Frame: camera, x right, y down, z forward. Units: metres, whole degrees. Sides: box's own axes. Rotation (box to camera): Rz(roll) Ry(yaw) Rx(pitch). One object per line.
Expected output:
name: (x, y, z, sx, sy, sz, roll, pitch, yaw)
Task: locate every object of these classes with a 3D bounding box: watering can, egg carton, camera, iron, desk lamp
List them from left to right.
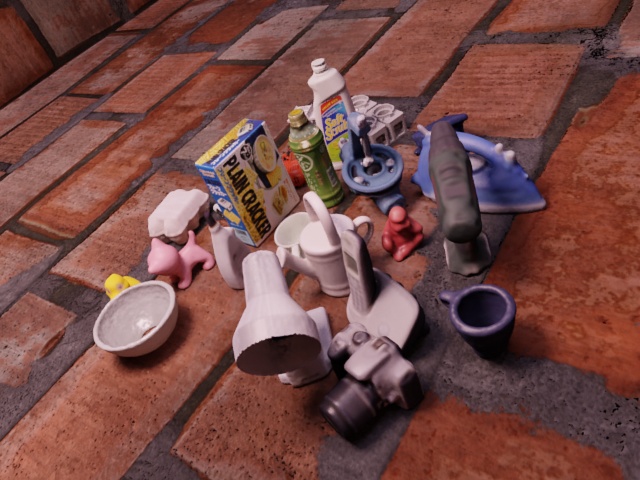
egg carton: (-0.325, -0.057, 1.325, 0.107, 0.070, 0.150, 2, 46, 28)
desk lamp: (-0.056, 0.131, 0.862, 0.118, 0.214, 0.203, -20, 39, 5)
watering can: (0.010, 0.005, 0.989, 0.173, 0.194, 0.100, -43, 43, -22)
camera: (0.052, 0.200, 0.820, 0.137, 0.101, 0.142, -40, 42, -19)
iron: (0.288, -0.139, 1.057, 0.257, 0.142, 0.119, 19, 55, 40)

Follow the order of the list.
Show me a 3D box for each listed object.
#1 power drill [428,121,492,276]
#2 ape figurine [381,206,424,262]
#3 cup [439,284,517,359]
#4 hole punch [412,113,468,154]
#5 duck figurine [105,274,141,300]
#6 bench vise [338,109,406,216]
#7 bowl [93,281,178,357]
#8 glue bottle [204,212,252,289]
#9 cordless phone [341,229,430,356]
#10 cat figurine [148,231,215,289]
power drill: (0.225, -0.055, 0.939, 0.075, 0.209, 0.229, -13, 40, 13)
ape figurine: (0.145, -0.020, 1.032, 0.077, 0.092, 0.076, -10, 41, 16)
cup: (0.227, 0.121, 0.828, 0.117, 0.095, 0.092, 22, 57, 41)
hole punch: (0.253, -0.226, 1.213, 0.109, 0.091, 0.100, -29, 39, -6)
duck figurine: (-0.402, 0.104, 1.167, 0.077, 0.086, 0.104, -21, 39, 4)
bench vise: (0.074, -0.165, 1.130, 0.122, 0.220, 0.206, -41, 42, -21)
bowl: (-0.333, 0.160, 1.078, 0.167, 0.075, 0.167, -14, 40, 12)
glue bottle: (-0.177, 0.012, 1.090, 0.037, 0.173, 0.078, 2, 45, 28)
cordless phone: (0.086, 0.078, 0.875, 0.094, 0.185, 0.147, -37, 41, -16)
cat figurine: (-0.294, 0.035, 1.166, 0.128, 0.118, 0.067, -43, 43, -22)
